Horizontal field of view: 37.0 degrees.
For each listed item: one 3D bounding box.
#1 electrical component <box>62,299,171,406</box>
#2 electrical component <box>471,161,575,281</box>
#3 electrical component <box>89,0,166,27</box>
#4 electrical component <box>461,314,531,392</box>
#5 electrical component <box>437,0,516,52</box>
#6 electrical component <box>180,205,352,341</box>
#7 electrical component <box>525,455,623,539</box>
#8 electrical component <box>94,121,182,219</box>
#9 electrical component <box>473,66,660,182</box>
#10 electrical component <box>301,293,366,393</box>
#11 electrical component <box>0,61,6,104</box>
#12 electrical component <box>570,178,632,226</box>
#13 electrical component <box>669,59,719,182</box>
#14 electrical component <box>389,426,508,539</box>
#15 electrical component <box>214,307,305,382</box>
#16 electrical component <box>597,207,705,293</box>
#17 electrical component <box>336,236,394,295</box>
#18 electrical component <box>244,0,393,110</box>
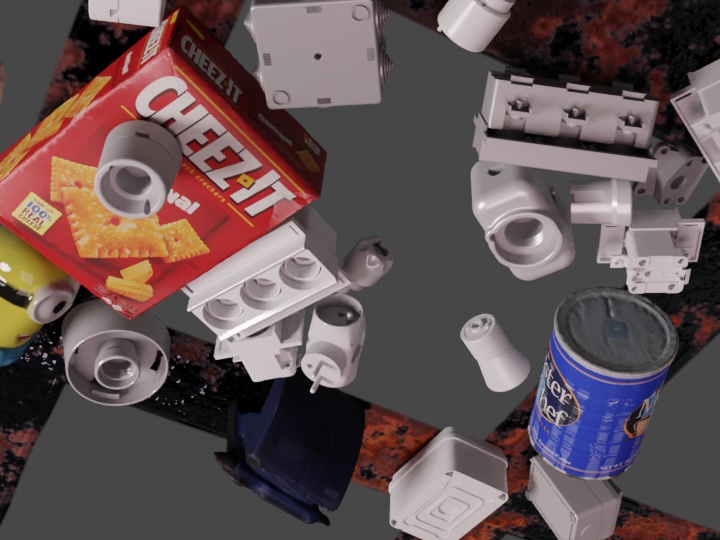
[{"bbox_3d":[-0.222,0.074,0.980,0.099,0.064,0.099,-6,127,-8],"label":"electrical component"},{"bbox_3d":[0.128,-0.041,0.844,0.054,0.059,0.095,-23,126,22],"label":"electrical component"},{"bbox_3d":[-0.156,-0.194,0.730,0.047,0.055,0.055,9,131,-9],"label":"electrical component"},{"bbox_3d":[0.118,0.071,0.957,0.044,0.044,0.065,-23,122,22],"label":"electrical component"},{"bbox_3d":[0.086,-0.185,0.732,0.040,0.040,0.078,26,127,-18],"label":"electrical component"},{"bbox_3d":[-0.078,0.001,0.891,0.121,0.063,0.078,-27,125,25],"label":"electrical component"},{"bbox_3d":[0.207,0.215,1.053,0.061,0.096,0.061,-17,134,-18],"label":"electrical component"},{"bbox_3d":[-0.156,-0.069,0.751,0.055,0.047,0.055,1,129,2],"label":"electrical component"},{"bbox_3d":[0.149,-0.107,0.780,0.121,0.078,0.063,7,110,-3],"label":"electrical component"},{"bbox_3d":[-0.027,0.074,0.942,0.043,0.079,0.077,17,132,11],"label":"electrical component"},{"bbox_3d":[-0.289,-0.130,0.801,0.043,0.043,0.062,17,131,-12],"label":"electrical component"},{"bbox_3d":[0.189,-0.054,0.843,0.046,0.040,0.040,-1,132,11],"label":"electrical component"},{"bbox_3d":[0.291,-0.094,0.784,0.079,0.063,0.121,-27,125,24],"label":"electrical component"},{"bbox_3d":[0.088,0.216,1.075,0.078,0.057,0.113,27,128,-19],"label":"electrical component"},{"bbox_3d":[-0.085,0.065,0.963,0.081,0.042,0.063,-10,134,13],"label":"electrical component"},{"bbox_3d":[0.233,-0.015,0.858,0.081,0.063,0.042,-1,132,4],"label":"electrical component"},{"bbox_3d":[0.000,0.000,0.905,0.035,0.035,0.061,28,130,-20],"label":"electrical component"},{"bbox_3d":[-0.028,-0.161,0.754,0.100,0.048,0.099,-2,132,5],"label":"electrical component"}]
